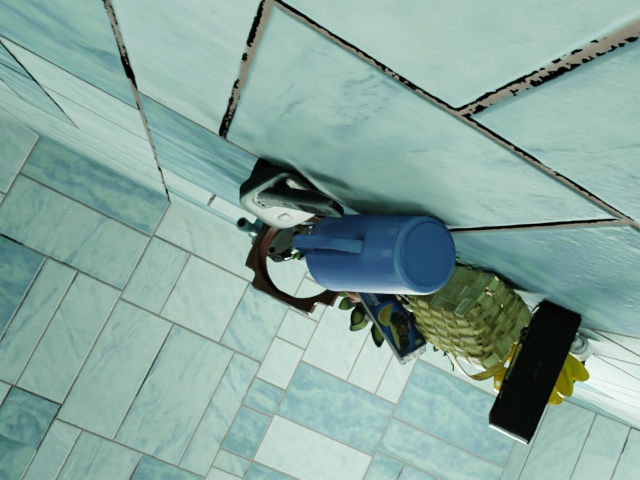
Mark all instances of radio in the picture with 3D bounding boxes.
[{"bbox_3d":[0.371,0.227,0.941,0.073,0.229,0.131,25,177,18],"label":"radio"}]

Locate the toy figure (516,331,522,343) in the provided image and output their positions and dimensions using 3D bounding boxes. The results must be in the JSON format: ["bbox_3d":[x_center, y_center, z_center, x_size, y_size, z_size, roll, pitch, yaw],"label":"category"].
[{"bbox_3d":[0.369,0.170,1.125,0.089,0.082,0.180,9,159,43],"label":"toy figure"}]

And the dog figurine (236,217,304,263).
[{"bbox_3d":[-0.093,-0.015,1.290,0.192,0.108,0.219,42,-177,19],"label":"dog figurine"}]

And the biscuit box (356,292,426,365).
[{"bbox_3d":[0.128,0.138,1.042,0.203,0.059,0.062,58,177,27],"label":"biscuit box"}]

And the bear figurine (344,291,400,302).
[{"bbox_3d":[0.127,0.082,1.239,0.195,0.120,0.132,3,-136,-54],"label":"bear figurine"}]

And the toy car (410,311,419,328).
[{"bbox_3d":[0.263,0.146,1.203,0.109,0.103,0.162,52,-154,-21],"label":"toy car"}]

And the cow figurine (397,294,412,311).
[{"bbox_3d":[0.175,0.084,1.116,0.167,0.098,0.068,31,178,9],"label":"cow figurine"}]

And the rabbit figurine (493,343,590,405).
[{"bbox_3d":[0.431,0.244,1.054,0.163,0.122,0.173,33,134,44],"label":"rabbit figurine"}]

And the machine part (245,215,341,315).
[{"bbox_3d":[-0.036,0.038,1.113,0.201,0.201,0.087,25,176,8],"label":"machine part"}]

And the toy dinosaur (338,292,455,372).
[{"bbox_3d":[0.182,0.177,1.369,0.471,0.198,0.105,29,176,-10],"label":"toy dinosaur"}]

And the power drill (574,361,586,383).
[{"bbox_3d":[0.488,0.244,1.236,0.208,0.086,0.231,12,158,47],"label":"power drill"}]

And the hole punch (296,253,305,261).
[{"bbox_3d":[-0.071,0.002,1.457,0.142,0.092,0.115,21,176,12],"label":"hole punch"}]

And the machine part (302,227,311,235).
[{"bbox_3d":[0.076,0.030,1.018,0.243,0.079,0.079,24,173,12],"label":"machine part"}]

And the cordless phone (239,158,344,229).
[{"bbox_3d":[-0.025,-0.058,0.872,0.184,0.088,0.146,16,168,33],"label":"cordless phone"}]
